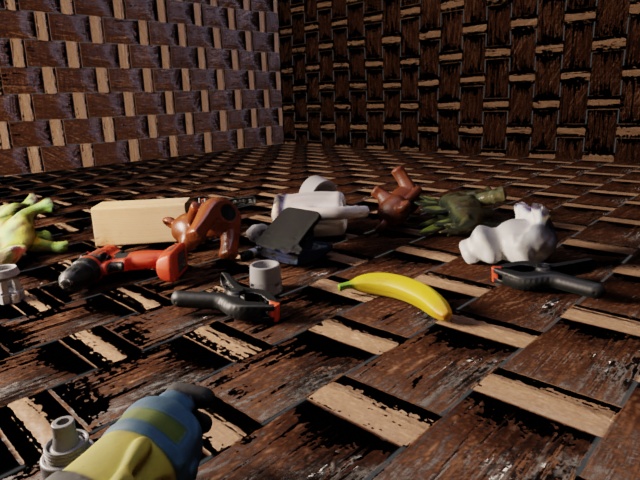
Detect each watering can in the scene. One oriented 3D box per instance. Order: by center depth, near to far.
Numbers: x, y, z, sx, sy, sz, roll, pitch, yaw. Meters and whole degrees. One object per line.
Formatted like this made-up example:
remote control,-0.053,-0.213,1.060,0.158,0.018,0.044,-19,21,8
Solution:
watering can,0.004,-0.061,1.221,0.224,0.104,0.348,-2,3,4

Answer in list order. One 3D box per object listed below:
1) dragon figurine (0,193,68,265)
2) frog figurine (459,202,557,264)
dragon figurine,-0.708,-0.005,1.103,0.411,0.120,0.246,9,27,38
frog figurine,0.351,0.009,0.961,0.159,0.121,0.139,-38,26,2
